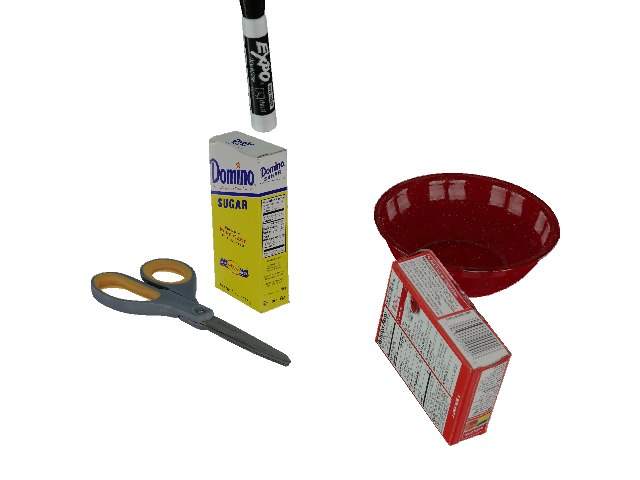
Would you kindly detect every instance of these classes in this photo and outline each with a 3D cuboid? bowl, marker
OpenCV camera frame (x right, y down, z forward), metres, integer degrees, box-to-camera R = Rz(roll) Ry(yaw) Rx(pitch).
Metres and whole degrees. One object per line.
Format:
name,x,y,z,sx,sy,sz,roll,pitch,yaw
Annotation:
bowl,0.126,0.002,0.941,0.162,0.055,0.162,2,34,-1
marker,-0.044,-0.130,0.745,0.020,0.121,0.020,-2,41,2

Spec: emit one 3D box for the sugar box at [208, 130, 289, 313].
sugar box,-0.077,-0.020,1.139,0.048,0.176,0.093,-20,28,-35

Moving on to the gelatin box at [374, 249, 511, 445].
gelatin box,0.069,0.061,0.617,0.030,0.073,0.089,-17,50,-22

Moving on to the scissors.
scissors,-0.093,0.053,0.869,0.202,0.016,0.096,14,28,23
